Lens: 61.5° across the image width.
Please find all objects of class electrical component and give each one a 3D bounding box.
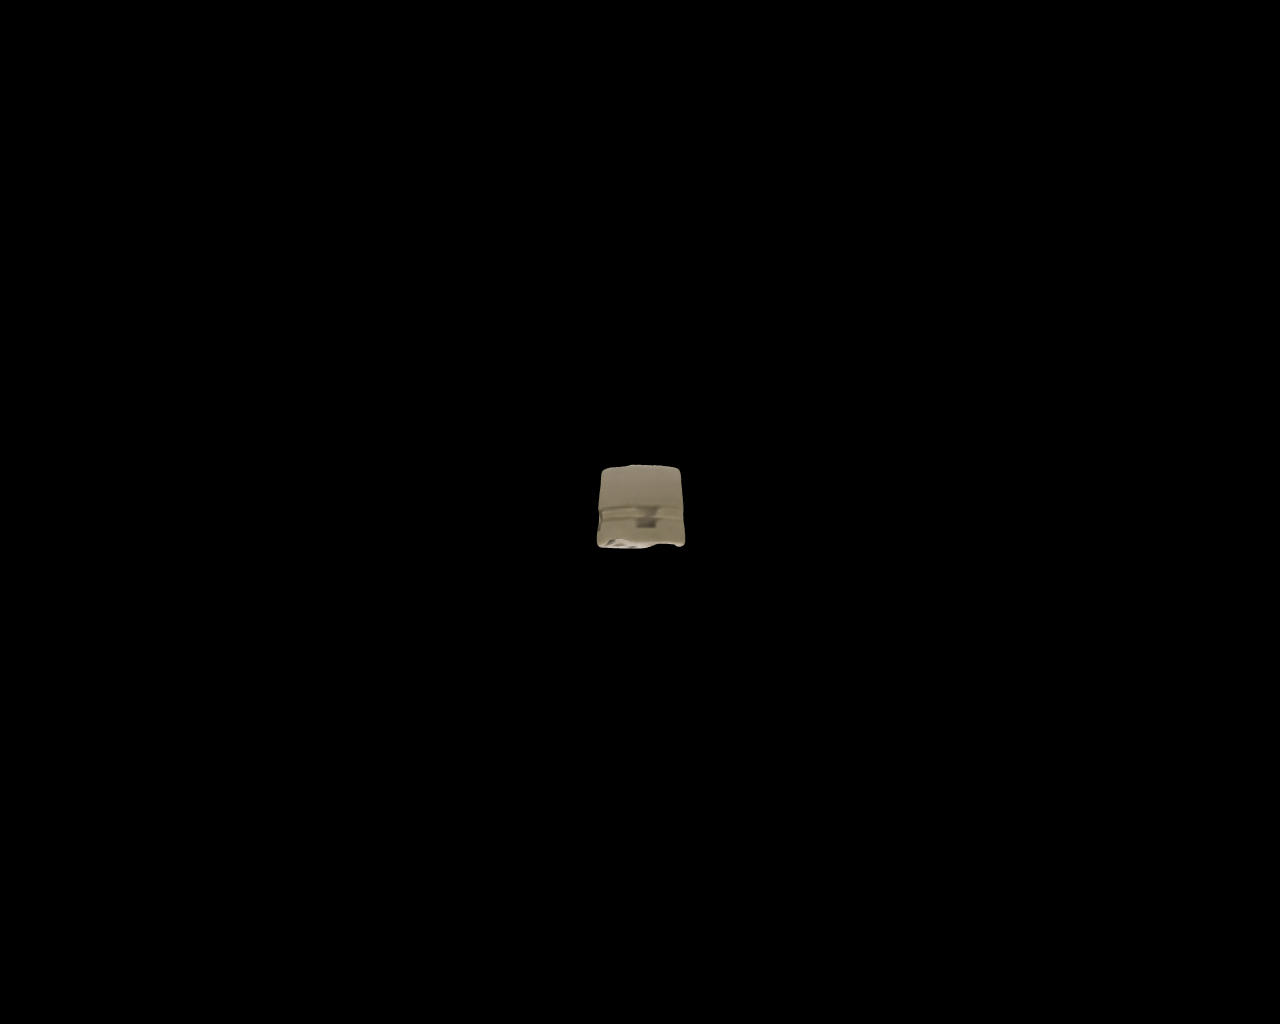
[{"bbox_3d":[0.001,-0.003,0.650,0.055,0.047,0.055,0,-6,0],"label":"electrical component"}]
